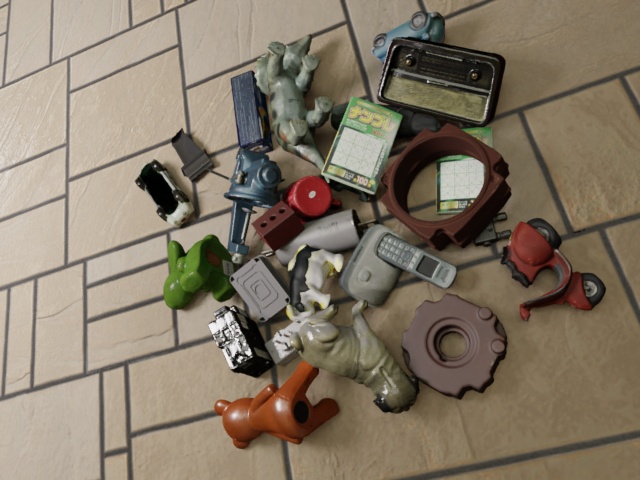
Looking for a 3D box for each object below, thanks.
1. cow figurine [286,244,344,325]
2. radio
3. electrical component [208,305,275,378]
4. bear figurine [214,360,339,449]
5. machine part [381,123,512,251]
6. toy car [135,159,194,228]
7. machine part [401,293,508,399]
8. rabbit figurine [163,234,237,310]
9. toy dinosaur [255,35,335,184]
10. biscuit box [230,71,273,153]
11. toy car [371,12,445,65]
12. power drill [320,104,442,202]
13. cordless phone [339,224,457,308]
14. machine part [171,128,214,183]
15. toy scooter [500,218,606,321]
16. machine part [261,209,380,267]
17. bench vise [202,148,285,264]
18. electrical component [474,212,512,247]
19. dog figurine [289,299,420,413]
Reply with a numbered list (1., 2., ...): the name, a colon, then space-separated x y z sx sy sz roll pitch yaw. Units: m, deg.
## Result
1. cow figurine: -0.025 0.094 0.992 0.098 0.068 0.167 22 71 -3
2. radio: 0.238 -0.313 1.052 0.230 0.073 0.131 19 117 18
3. electrical component: -0.152 0.189 1.022 0.058 0.114 0.134 -33 62 1
4. bear figurine: -0.086 0.306 0.969 0.196 0.132 0.120 -23 98 43
5. machine part: 0.228 -0.099 0.991 0.201 0.087 0.201 -50 55 5
6. toy car: -0.364 -0.111 1.251 0.073 0.056 0.202 -46 60 6
7. machine part: 0.227 0.179 0.920 0.179 0.056 0.179 -7 68 19
8. rabbit figurine: -0.272 0.071 1.111 0.170 0.121 0.159 -36 57 28
9. toy dinosaur: -0.057 -0.271 1.145 0.131 0.192 0.405 -3 72 -14
10. biscuit box: -0.158 -0.293 1.241 0.063 0.059 0.203 -17 66 15
11. toy car: 0.195 -0.401 1.132 0.162 0.109 0.103 -21 81 21
12. power drill: 0.106 -0.185 1.093 0.232 0.086 0.207 22 83 25
13. cordless phone: 0.143 0.068 0.981 0.184 0.088 0.146 26 80 22
14. machine part: -0.310 -0.202 1.276 0.084 0.039 0.139 -40 63 8
15. toy scooter: 0.369 0.059 0.905 0.135 0.075 0.184 -37 67 5
16. machine part: -0.002 -0.003 1.061 0.243 0.079 0.079 -16 66 15
17. bench vise: -0.154 -0.071 1.104 0.224 0.129 0.240 6 83 53
18. electrical component: 0.300 -0.019 0.988 0.094 0.021 0.063 -13 67 16
19. dog figurine: 0.056 0.213 0.899 0.172 0.121 0.191 -17 52 -21
